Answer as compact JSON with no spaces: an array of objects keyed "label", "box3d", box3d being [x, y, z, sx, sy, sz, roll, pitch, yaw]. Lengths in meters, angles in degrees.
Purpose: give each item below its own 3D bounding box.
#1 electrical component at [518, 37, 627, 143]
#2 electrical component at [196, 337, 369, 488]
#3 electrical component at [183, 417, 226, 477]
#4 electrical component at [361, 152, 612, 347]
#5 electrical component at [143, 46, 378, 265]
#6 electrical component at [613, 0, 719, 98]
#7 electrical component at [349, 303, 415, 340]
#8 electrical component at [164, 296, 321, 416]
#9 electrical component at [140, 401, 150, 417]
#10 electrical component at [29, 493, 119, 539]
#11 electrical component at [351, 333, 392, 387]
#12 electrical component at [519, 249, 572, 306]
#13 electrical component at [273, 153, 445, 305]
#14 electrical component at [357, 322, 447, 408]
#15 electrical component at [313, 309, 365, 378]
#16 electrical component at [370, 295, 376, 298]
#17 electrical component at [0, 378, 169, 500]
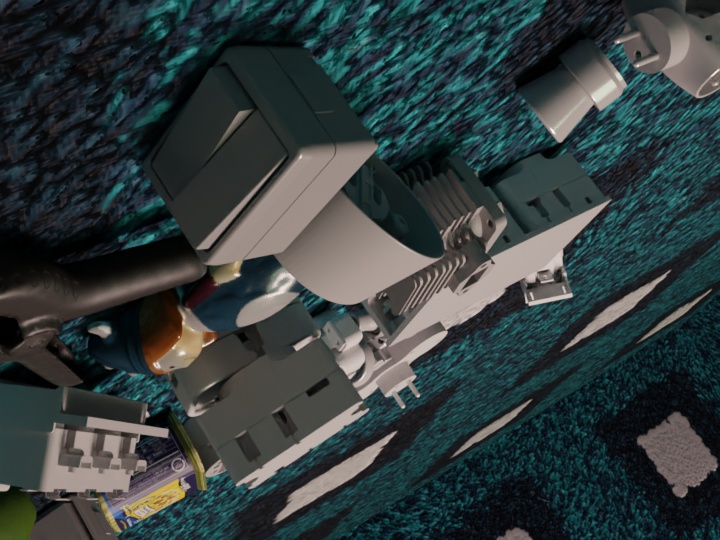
[{"label":"electrical component","box3d":[0.136,-0.115,0.688,0.055,0.045,0.045,-38,164,13]},{"label":"electrical component","box3d":[-0.049,0.085,0.662,0.089,0.055,0.050,-33,165,-2]},{"label":"electrical component","box3d":[-0.121,0.144,0.932,0.055,0.047,0.055,-31,164,-10]},{"label":"electrical component","box3d":[0.094,-0.022,0.845,0.186,0.060,0.105,-24,162,-36]},{"label":"electrical component","box3d":[-0.052,-0.047,0.482,0.061,0.061,0.096,-14,154,-52]},{"label":"electrical component","box3d":[0.187,-0.142,0.652,0.079,0.077,0.043,-25,162,-29]},{"label":"electrical component","box3d":[0.018,0.039,0.910,0.062,0.048,0.048,-12,154,-39]},{"label":"electrical component","box3d":[-0.082,0.043,0.691,0.095,0.059,0.053,-26,162,-27]},{"label":"electrical component","box3d":[-0.182,0.116,0.740,0.078,0.040,0.040,-31,164,-12]},{"label":"electrical component","box3d":[-0.260,0.240,0.910,0.096,0.061,0.061,-33,164,-4]},{"label":"electrical component","box3d":[-0.005,0.082,0.988,0.066,0.048,0.055,-39,171,15]},{"label":"electrical component","box3d":[0.171,-0.009,1.020,0.042,0.081,0.063,-13,135,3]},{"label":"electrical component","box3d":[-0.006,-0.033,0.551,0.064,0.099,0.099,-36,165,30]},{"label":"electrical component","box3d":[0.030,0.099,1.054,0.138,0.073,0.052,-38,164,15]},{"label":"electrical component","box3d":[-0.038,0.072,0.869,0.057,0.058,0.078,-27,163,-34]},{"label":"electrical component","box3d":[0.000,0.000,0.759,0.062,0.043,0.043,-22,160,-34]},{"label":"electrical component","box3d":[-0.177,0.104,0.652,0.079,0.063,0.121,5,169,12]}]
